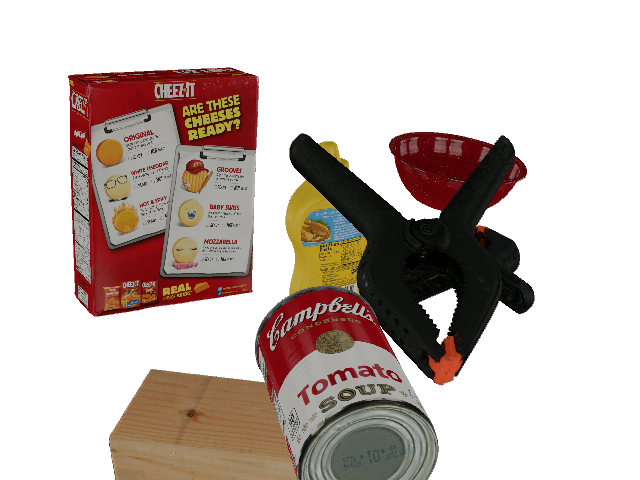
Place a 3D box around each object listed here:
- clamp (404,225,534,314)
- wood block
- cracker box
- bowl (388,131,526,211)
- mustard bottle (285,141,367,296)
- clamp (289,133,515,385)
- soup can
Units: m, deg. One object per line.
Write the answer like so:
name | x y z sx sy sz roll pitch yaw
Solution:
clamp | 0.136 0.025 0.909 0.120 0.039 0.171 9 24 23
wood block | -0.043 0.169 0.814 0.206 0.090 0.090 5 31 13
cracker box | -0.146 -0.049 0.993 0.163 0.214 0.072 -8 20 -29
bowl | 0.154 -0.074 1.239 0.162 0.055 0.162 8 25 -4
mustard bottle | 0.012 -0.009 1.112 0.096 0.192 0.058 -10 23 -17
clamp | 0.058 0.000 0.716 0.164 0.210 0.036 4 -41 -3
soup can | 0.010 0.077 0.523 0.068 0.068 0.102 0 28 -16
